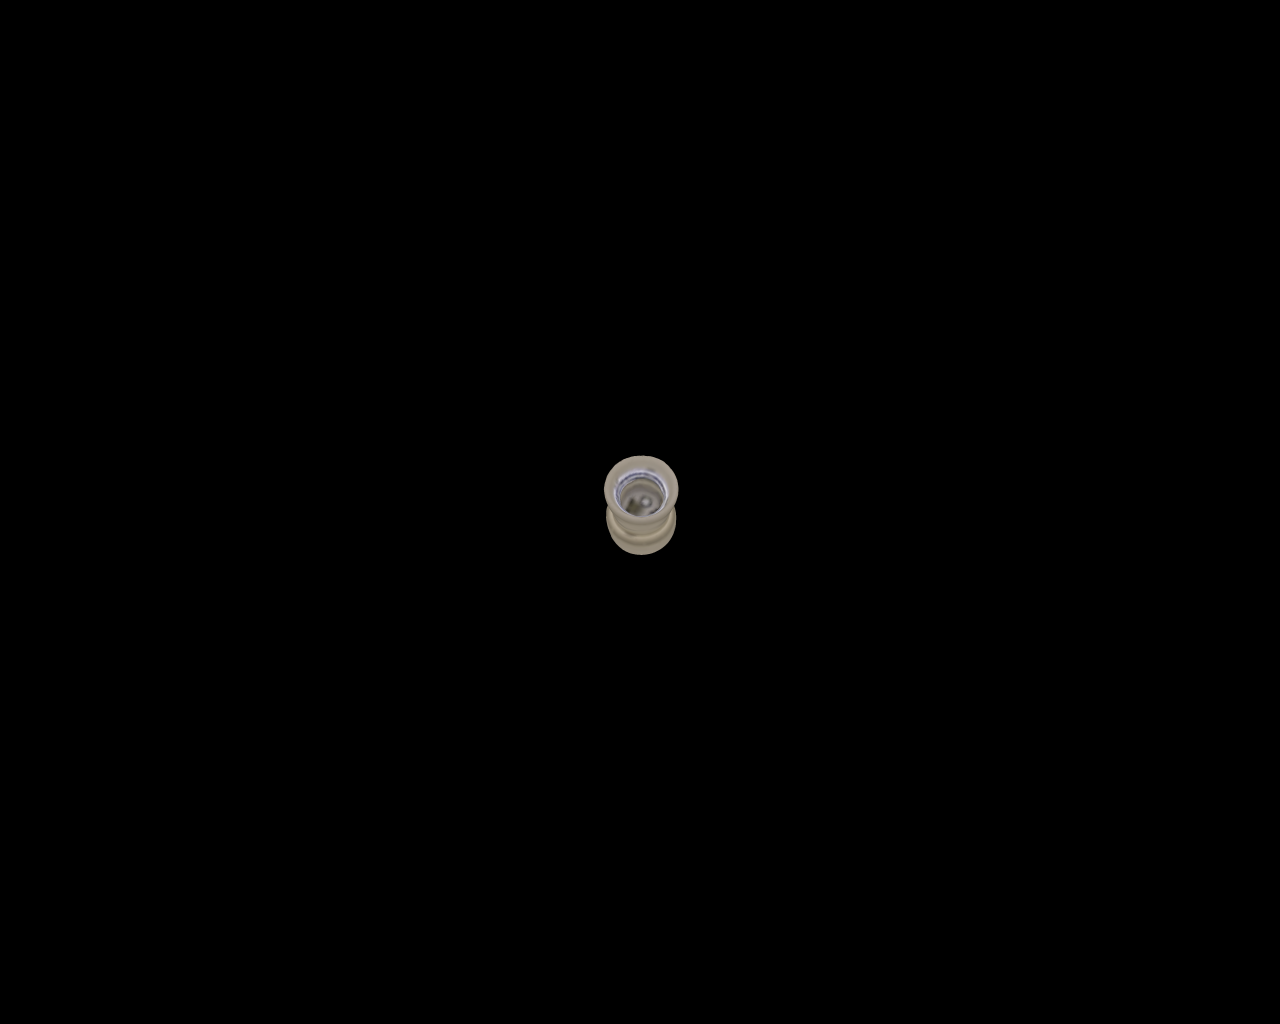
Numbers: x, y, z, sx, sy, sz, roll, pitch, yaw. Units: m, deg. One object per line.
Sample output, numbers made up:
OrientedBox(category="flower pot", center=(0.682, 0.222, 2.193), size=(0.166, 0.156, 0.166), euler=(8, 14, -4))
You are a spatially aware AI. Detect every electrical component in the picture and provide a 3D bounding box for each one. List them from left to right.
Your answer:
OrientedBox(category="electrical component", center=(0.001, -0.003, 0.650), size=(0.045, 0.045, 0.055), euler=(0, -27, 0))
